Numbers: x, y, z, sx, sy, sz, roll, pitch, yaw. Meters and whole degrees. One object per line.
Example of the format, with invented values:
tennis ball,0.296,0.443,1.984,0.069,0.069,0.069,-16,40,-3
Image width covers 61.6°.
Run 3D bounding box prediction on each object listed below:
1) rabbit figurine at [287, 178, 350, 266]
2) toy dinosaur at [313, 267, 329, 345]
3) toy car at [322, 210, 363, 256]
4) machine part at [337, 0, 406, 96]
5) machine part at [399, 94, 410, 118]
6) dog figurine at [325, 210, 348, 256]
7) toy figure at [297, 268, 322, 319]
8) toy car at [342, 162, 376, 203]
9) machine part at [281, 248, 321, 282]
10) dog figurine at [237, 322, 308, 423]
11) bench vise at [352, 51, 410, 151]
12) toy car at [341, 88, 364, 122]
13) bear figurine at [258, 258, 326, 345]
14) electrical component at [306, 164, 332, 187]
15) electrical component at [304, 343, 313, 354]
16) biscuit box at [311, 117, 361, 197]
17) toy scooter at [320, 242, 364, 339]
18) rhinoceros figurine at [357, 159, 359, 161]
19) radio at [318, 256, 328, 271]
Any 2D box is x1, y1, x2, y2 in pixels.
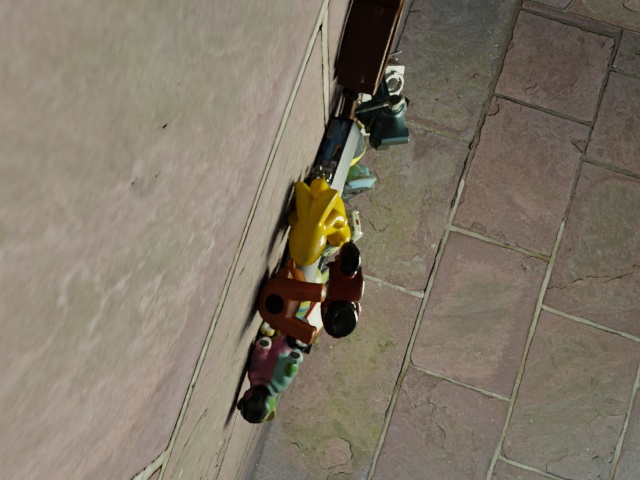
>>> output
rabbit figurine,-0.006,-0.028,0.984,0.173,0.122,0.162,-66,169,-51
toy dinosaur,-0.028,0.159,1.469,0.198,0.105,0.470,-61,159,-14
toy car,0.021,-0.012,1.218,0.202,0.056,0.073,-26,-109,51
machine part,0.099,-0.394,1.019,0.201,0.087,0.200,-70,177,-54
machine part,0.172,-0.391,1.535,0.179,0.179,0.056,-65,176,-61
dog figurine,-0.006,-0.007,1.398,0.190,0.121,0.172,-38,137,-64
toy figure,-0.053,0.133,1.281,0.082,0.089,0.180,-41,153,-64
toy car,0.064,-0.160,1.403,0.162,0.109,0.103,-29,-108,55
machine part,-0.040,0.046,1.171,0.079,0.079,0.243,-52,161,-80
dog figurine,-0.110,0.292,1.174,0.191,0.108,0.219,-71,-178,-64
bench vise,0.134,-0.310,1.188,0.223,0.129,0.240,50,32,-76
toy car,0.076,-0.322,1.327,0.202,0.053,0.089,103,3,-48
bear figurine,-0.046,0.110,1.038,0.196,0.132,0.120,-22,127,-77
electrical component,-0.010,-0.102,1.098,0.078,0.045,0.102,31,-77,51
electrical component,-0.077,0.238,1.254,0.048,0.119,0.075,111,0,-82
biscuit box,0.030,-0.169,1.184,0.062,0.059,0.202,41,66,-60
toy scooter,0.040,0.089,1.027,0.135,0.075,0.183,-128,-135,-78
rhinoceros figurine,0.057,-0.211,1.501,0.112,0.073,0.190,-53,167,-43
radio,-0.032,0.104,1.685,0.229,0.073,0.131,-51,158,-84
